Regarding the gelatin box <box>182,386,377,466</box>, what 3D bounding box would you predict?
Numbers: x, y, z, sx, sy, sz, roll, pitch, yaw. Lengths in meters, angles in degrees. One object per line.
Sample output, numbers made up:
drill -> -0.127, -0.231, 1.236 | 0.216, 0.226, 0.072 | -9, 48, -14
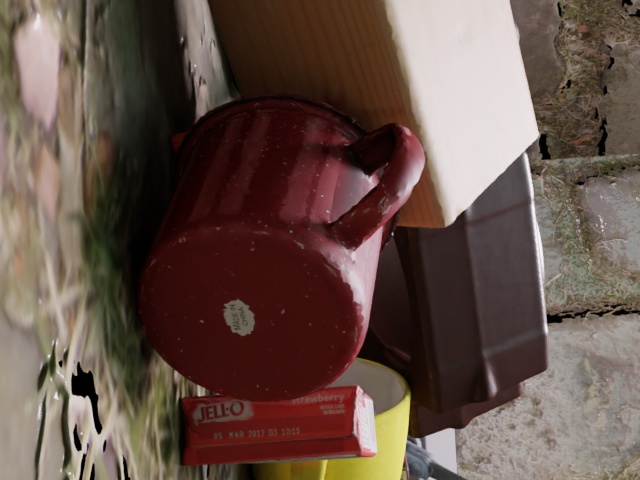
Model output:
gelatin box -> -0.015, 0.081, 0.464 | 0.089, 0.073, 0.030 | 60, 27, -76

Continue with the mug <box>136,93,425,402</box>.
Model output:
mug -> -0.010, 0.000, 0.389 | 0.093, 0.117, 0.081 | 48, 29, -22

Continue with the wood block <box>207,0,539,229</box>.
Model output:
wood block -> 0.011, -0.117, 0.432 | 0.090, 0.091, 0.206 | -42, 124, -40

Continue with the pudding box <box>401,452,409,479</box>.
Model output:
pudding box -> 0.039, 0.167, 0.696 | 0.090, 0.039, 0.113 | -91, 174, -65

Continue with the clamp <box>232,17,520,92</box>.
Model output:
clamp -> 0.003, -0.159, 0.512 | 0.036, 0.165, 0.210 | -62, 143, -44

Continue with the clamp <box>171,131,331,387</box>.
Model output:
clamp -> -0.028, 0.007, 0.504 | 0.171, 0.039, 0.120 | 56, 12, -67

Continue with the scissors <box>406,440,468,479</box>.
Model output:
scissors -> 0.059, 0.165, 0.756 | 0.016, 0.202, 0.096 | -39, 159, -44
